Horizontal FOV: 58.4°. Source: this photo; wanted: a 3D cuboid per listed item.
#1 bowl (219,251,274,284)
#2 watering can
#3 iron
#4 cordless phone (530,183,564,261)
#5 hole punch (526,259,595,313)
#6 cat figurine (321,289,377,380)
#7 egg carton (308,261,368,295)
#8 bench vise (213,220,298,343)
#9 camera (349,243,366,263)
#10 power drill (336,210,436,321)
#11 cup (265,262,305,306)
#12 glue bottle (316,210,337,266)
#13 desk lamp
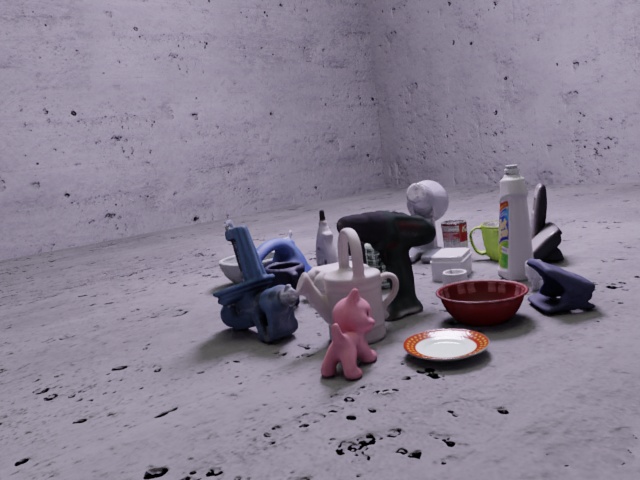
[{"bbox_3d":[-0.179,0.080,1.508,0.167,0.075,0.167,-6,9,1],"label":"bowl"},{"bbox_3d":[0.049,0.077,0.987,0.173,0.194,0.100,-13,11,-33],"label":"watering can"},{"bbox_3d":[-0.119,0.066,1.343,0.118,0.141,0.259,-1,10,29],"label":"iron"},{"bbox_3d":[0.543,-0.043,1.413,0.094,0.185,0.148,-5,9,10],"label":"cordless phone"},{"bbox_3d":[0.436,0.077,1.042,0.101,0.091,0.108,-7,9,-1],"label":"hole punch"},{"bbox_3d":[0.044,0.135,0.874,0.067,0.118,0.128,-3,10,23],"label":"cat figurine"},{"bbox_3d":[0.043,0.092,1.293,0.151,0.069,0.107,-11,10,-25],"label":"egg carton"},{"bbox_3d":[-0.114,0.069,1.070,0.206,0.220,0.122,-2,11,28],"label":"bench vise"},{"bbox_3d":[0.147,0.007,1.653,0.144,0.101,0.136,-14,12,-37],"label":"camera"},{"bbox_3d":[0.134,0.042,1.102,0.230,0.208,0.075,-13,12,-37],"label":"power drill"},{"bbox_3d":[-0.068,0.102,1.232,0.092,0.095,0.117,-10,10,-23],"label":"cup"},{"bbox_3d":[0.014,0.005,1.525,0.037,0.173,0.078,-11,10,-27],"label":"glue bottle"},{"bbox_3d":[0.291,-0.059,1.602,0.117,0.213,0.204,-3,10,22],"label":"desk lamp"}]
